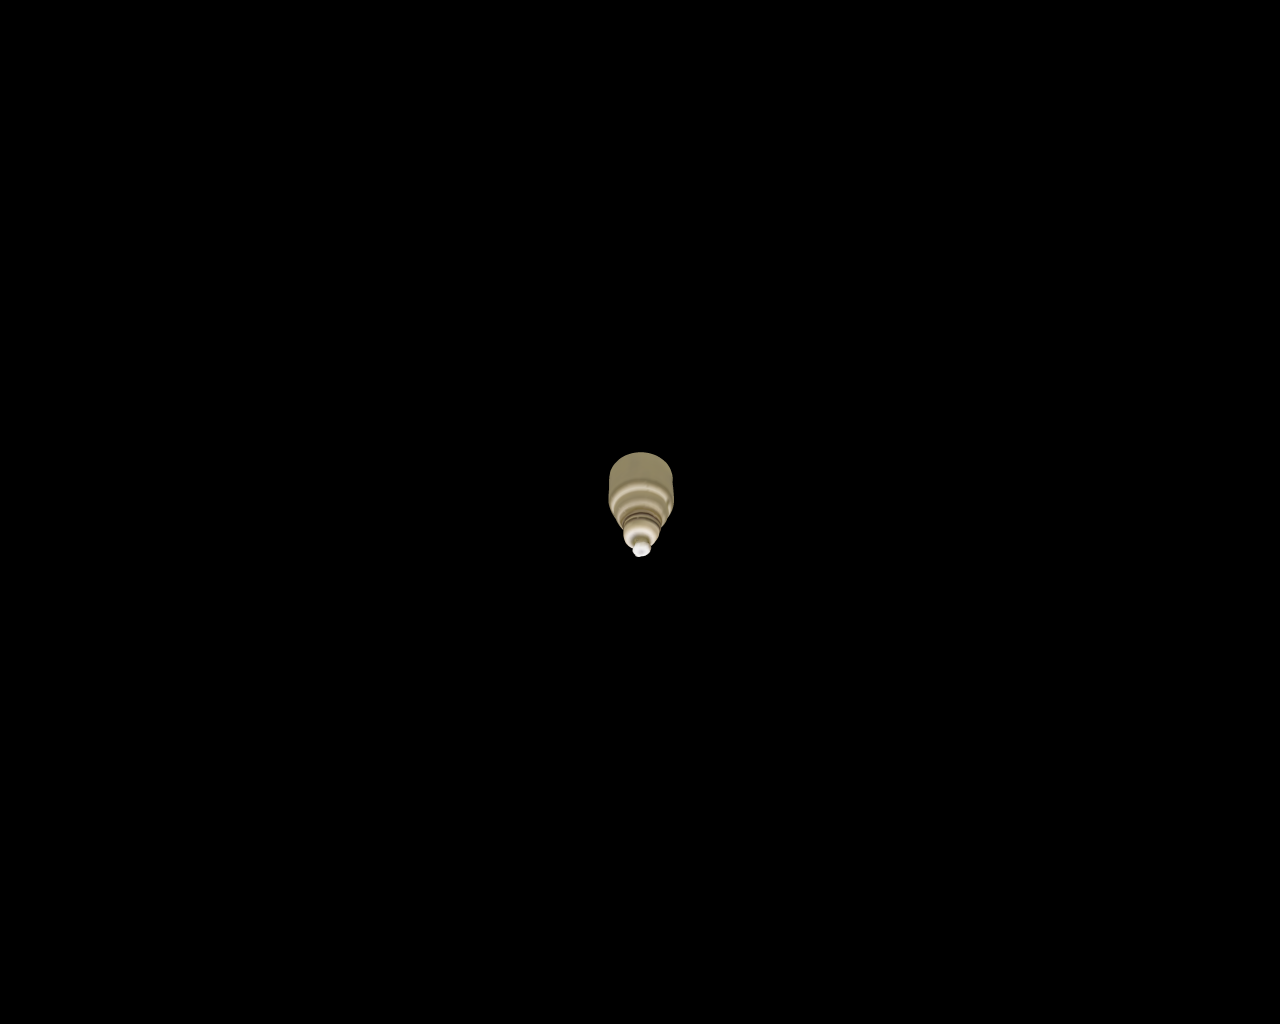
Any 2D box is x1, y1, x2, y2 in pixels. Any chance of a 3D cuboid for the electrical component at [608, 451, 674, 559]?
[{"bbox_3d":[0.001,-0.003,0.650,0.040,0.040,0.078,0,41,0],"label":"electrical component"}]
